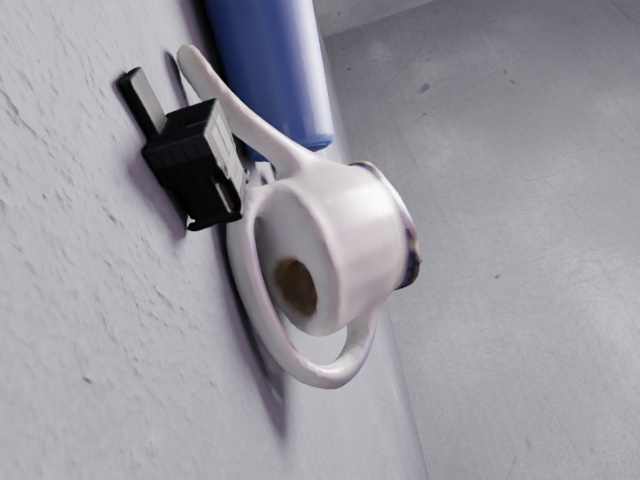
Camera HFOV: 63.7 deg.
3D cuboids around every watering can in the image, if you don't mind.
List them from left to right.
[{"bbox_3d":[-0.008,-0.033,0.522,0.227,0.103,0.347,-21,93,-46],"label":"watering can"}]

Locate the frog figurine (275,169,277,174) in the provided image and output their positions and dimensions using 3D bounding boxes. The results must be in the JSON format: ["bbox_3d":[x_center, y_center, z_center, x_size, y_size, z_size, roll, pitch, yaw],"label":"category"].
[{"bbox_3d":[0.002,-0.035,0.686,0.137,0.122,0.160,5,79,-59],"label":"frog figurine"}]
